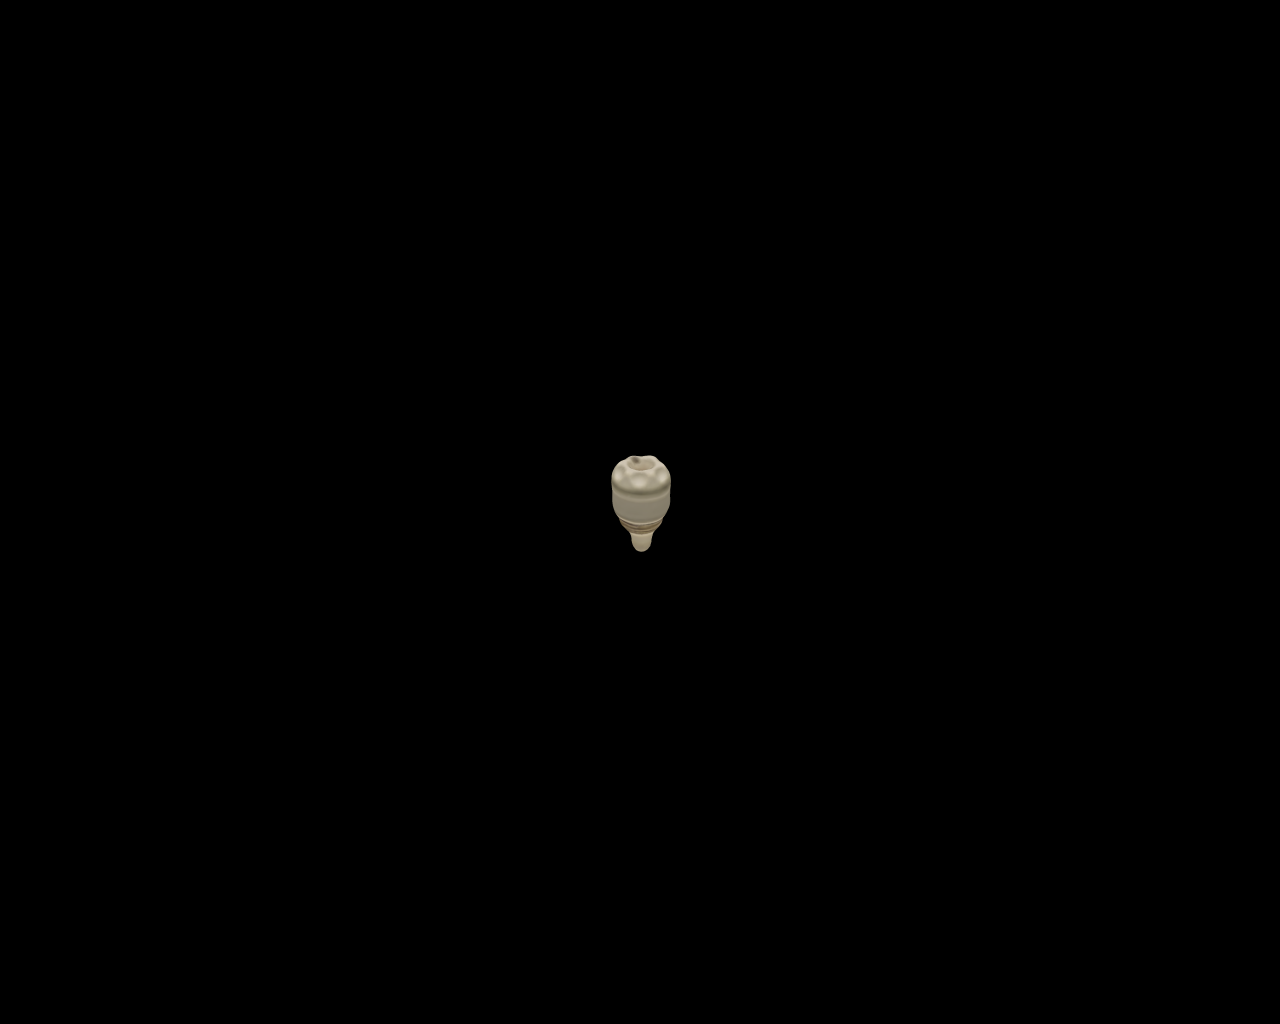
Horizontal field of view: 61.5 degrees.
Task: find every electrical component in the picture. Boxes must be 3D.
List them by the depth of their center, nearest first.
[{"bbox_3d":[0.001,-0.003,0.650,0.035,0.061,0.035,0,30,0],"label":"electrical component"}]
